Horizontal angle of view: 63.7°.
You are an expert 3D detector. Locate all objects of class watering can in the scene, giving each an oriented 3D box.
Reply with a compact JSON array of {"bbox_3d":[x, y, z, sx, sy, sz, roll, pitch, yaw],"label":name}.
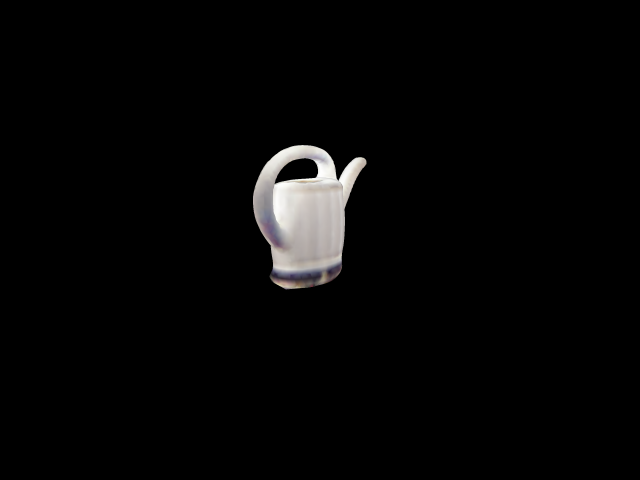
[{"bbox_3d":[0.003,-0.043,0.850,0.104,0.223,0.350,4,9,29],"label":"watering can"}]
